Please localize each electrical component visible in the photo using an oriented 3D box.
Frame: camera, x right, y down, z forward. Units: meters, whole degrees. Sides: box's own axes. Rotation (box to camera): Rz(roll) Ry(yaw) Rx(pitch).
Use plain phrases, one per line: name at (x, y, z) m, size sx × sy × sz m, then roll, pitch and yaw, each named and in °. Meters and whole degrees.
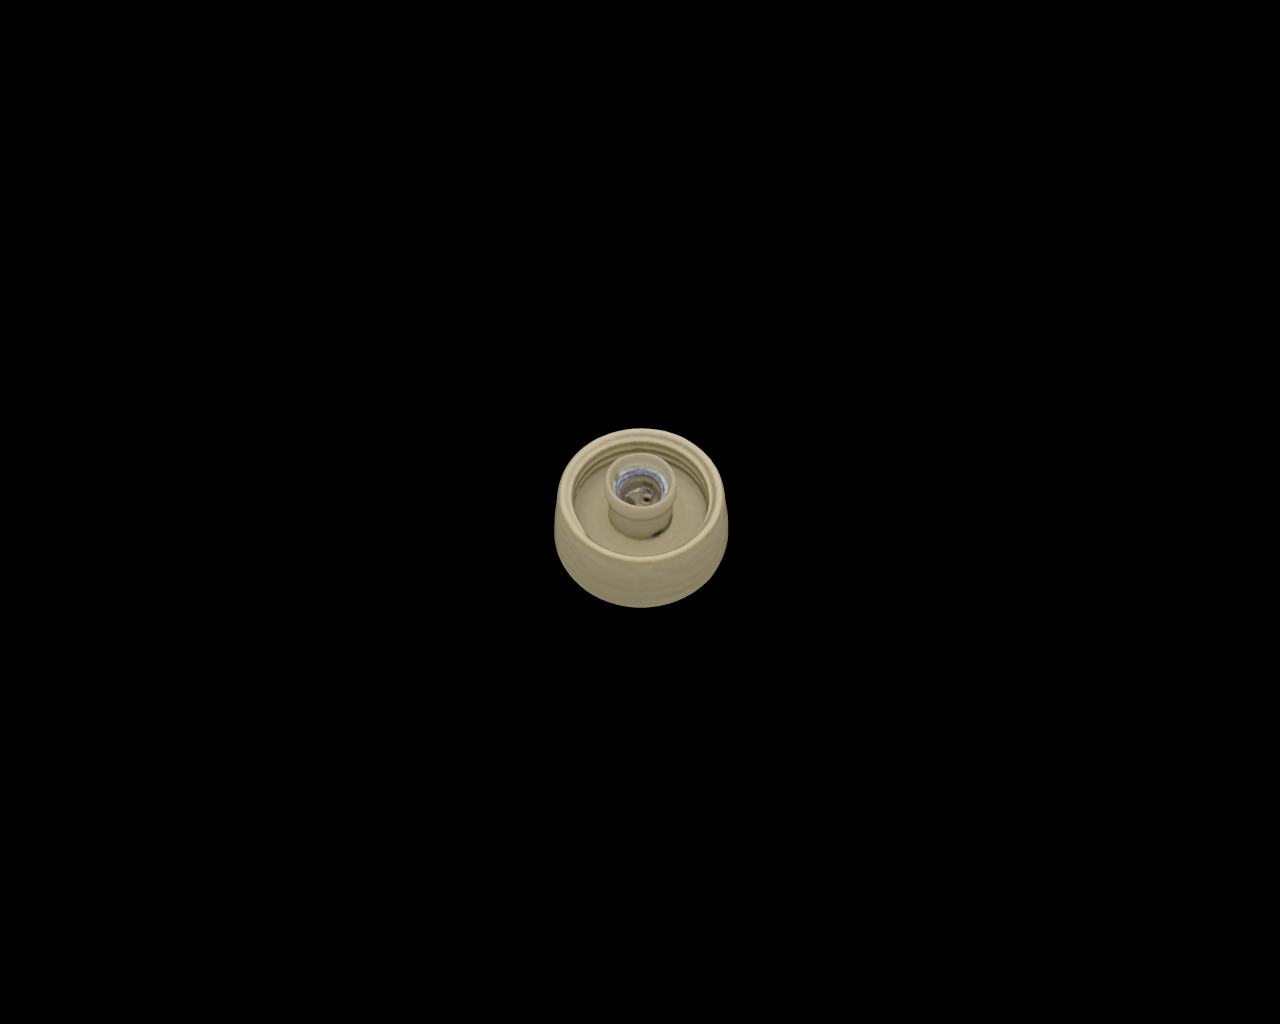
electrical component at (0.001, -0.003, 0.650) m, size 0.108 × 0.108 × 0.060 m, roll 0°, pitch -34°, yaw 0°
